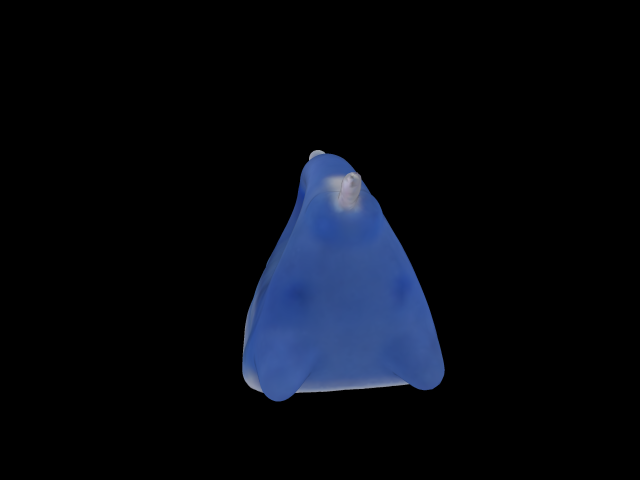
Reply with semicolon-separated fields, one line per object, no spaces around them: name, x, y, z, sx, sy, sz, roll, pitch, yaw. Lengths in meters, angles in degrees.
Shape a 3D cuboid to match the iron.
iron;0.004;0.001;0.400;0.118;0.141;0.258;-2;18;-7
